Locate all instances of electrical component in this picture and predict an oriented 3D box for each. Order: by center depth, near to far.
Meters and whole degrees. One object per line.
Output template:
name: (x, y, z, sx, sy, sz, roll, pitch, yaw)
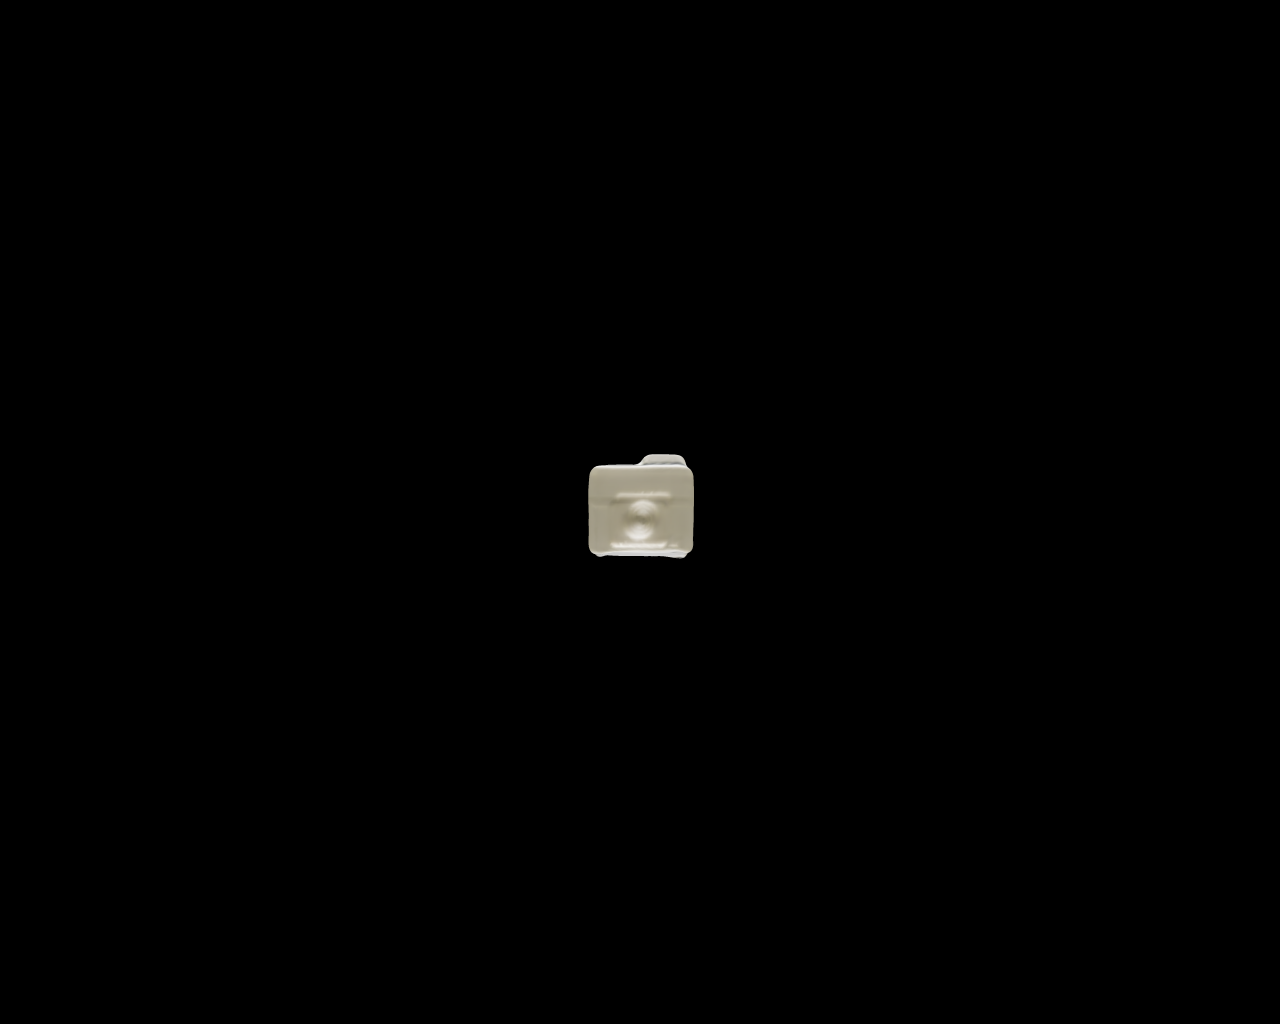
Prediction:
electrical component: (0.001, -0.003, 0.650, 0.062, 0.061, 0.096, 0, -4, 0)
